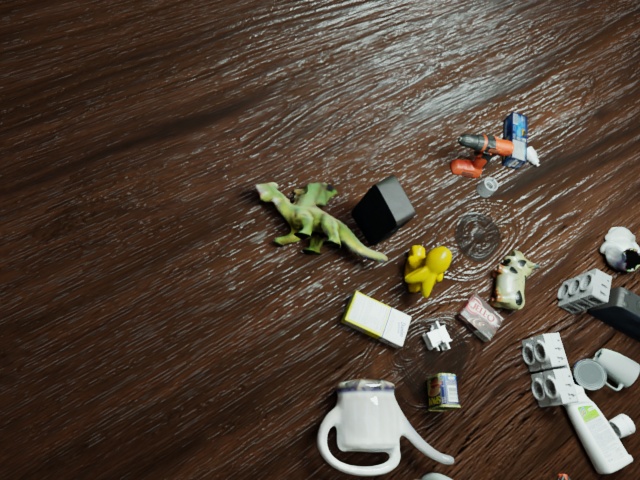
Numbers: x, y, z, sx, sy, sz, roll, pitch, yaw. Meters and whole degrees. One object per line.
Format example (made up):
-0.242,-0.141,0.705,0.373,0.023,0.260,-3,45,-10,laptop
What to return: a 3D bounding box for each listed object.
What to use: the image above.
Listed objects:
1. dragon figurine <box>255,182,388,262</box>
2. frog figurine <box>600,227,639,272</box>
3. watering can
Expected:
0.005,-0.075,1.493,0.409,0.248,0.119,14,-34,-11,dragon figurine
0.996,0.026,1.715,0.137,0.120,0.163,-2,32,-7,frog figurine
0.160,0.462,1.285,0.347,0.229,0.102,4,-25,-13,watering can
